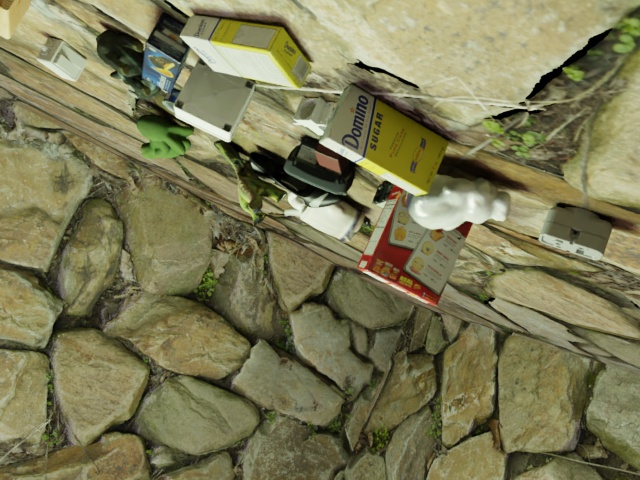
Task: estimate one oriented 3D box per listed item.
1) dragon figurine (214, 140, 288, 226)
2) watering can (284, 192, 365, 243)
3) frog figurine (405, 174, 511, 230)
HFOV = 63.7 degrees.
[{"bbox_3d":[-0.209,-0.167,1.383,0.243,0.122,0.410,48,-178,0],"label":"dragon figurine"},{"bbox_3d":[0.005,-0.076,1.505,0.224,0.105,0.345,28,168,-7],"label":"watering can"},{"bbox_3d":[0.231,-0.060,0.872,0.161,0.124,0.134,34,155,18],"label":"frog figurine"}]
